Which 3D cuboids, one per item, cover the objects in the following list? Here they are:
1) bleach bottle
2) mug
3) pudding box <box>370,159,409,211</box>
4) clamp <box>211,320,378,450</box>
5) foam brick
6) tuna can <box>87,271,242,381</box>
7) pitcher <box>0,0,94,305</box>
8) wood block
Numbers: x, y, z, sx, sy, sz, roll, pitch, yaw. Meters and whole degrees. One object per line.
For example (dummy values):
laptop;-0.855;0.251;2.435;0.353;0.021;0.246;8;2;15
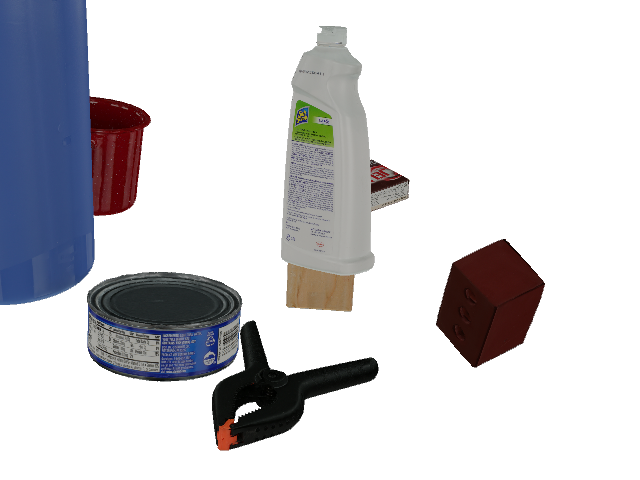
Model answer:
bleach bottle;0.012;-0.096;1.118;0.103;0.251;0.067;12;16;34
mug;-0.198;-0.068;0.918;0.093;0.081;0.117;7;23;-6
pudding box;0.064;-0.079;1.611;0.113;0.039;0.090;-22;35;-30
clamp;-0.040;0.153;1.103;0.165;0.036;0.209;11;26;15
foam brick;0.131;0.049;0.826;0.051;0.078;0.053;-21;53;-25
tuna can;-0.087;0.047;0.598;0.086;0.034;0.086;4;17;-1
pitcher;-0.217;-0.081;0.684;0.149;0.243;0.145;-4;26;-9
wood block;0.004;-0.022;1.393;0.090;0.206;0.091;4;25;1
